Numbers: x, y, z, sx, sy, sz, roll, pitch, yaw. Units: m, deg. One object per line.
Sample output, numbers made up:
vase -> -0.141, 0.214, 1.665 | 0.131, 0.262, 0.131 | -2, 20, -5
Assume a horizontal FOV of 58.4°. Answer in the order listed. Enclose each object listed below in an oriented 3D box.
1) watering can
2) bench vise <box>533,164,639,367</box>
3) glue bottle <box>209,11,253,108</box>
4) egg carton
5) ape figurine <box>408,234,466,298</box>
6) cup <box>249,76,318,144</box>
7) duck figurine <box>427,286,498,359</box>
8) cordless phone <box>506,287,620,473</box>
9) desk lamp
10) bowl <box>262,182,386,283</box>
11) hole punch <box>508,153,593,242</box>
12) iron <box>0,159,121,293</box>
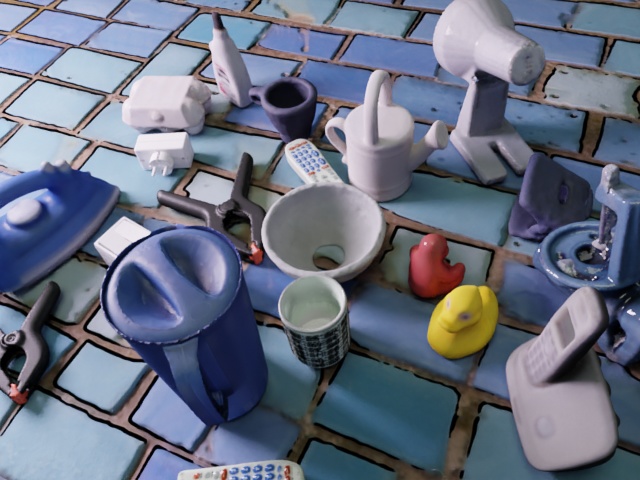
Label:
watering can -> 0.094, -0.155, 0.825 | 0.172, 0.194, 0.101 | -5, 52, 3
bench vise -> 0.347, 0.025, 0.643 | 0.206, 0.220, 0.122 | 35, 64, 28
glue bottle -> -0.161, -0.315, 0.989 | 0.078, 0.173, 0.037 | 36, 64, 28
egg carton -> -0.268, -0.236, 1.006 | 0.150, 0.069, 0.107 | 2, 53, 8
ape figurine -> 0.147, 0.027, 0.744 | 0.076, 0.092, 0.077 | -34, 56, -18
cup -> -0.058, -0.207, 0.944 | 0.117, 0.095, 0.092 | 13, 55, 16
duck figurine -> 0.178, 0.087, 0.700 | 0.105, 0.086, 0.077 | -39, 58, -21
cordless phone -> 0.257, 0.144, 0.584 | 0.094, 0.185, 0.147 | -6, 52, 2
desk lamp -> 0.257, -0.231, 0.852 | 0.118, 0.214, 0.203 | -19, 53, -8
bowl -> 0.007, 0.003, 0.790 | 0.167, 0.075, 0.167 | -3, 53, 4
hole punch -> 0.322, -0.056, 0.788 | 0.101, 0.091, 0.109 | 15, 56, 17
iron -> -0.421, -0.043, 0.831 | 0.118, 0.142, 0.259 | 33, 63, 27
